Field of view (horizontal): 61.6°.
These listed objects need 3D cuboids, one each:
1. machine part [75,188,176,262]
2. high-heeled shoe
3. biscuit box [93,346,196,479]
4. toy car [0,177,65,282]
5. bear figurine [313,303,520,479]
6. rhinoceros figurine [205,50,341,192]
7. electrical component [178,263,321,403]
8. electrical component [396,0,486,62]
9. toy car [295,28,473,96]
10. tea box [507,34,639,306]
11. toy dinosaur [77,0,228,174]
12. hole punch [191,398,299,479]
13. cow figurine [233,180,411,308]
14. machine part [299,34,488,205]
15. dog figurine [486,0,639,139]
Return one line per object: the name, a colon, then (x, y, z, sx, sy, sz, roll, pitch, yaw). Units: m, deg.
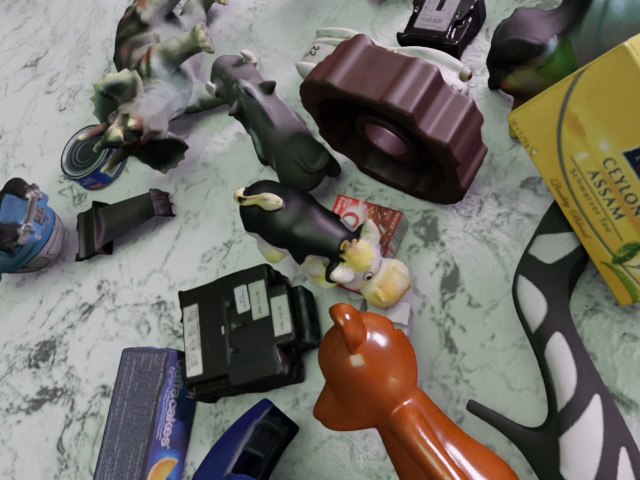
machine part: (-0.244, -0.025, 0.660, 0.139, 0.039, 0.084, -18, 58, 17)
high-heeled shoe: (0.213, 0.074, 0.408, 0.145, 0.086, 0.248, 23, 82, 23)
biscuit box: (-0.170, 0.206, 0.520, 0.063, 0.059, 0.202, -2, 69, 24)
toy car: (-0.377, -0.007, 0.669, 0.162, 0.102, 0.109, -18, 61, 27)
bear figurine: (0.049, 0.148, 0.396, 0.132, 0.120, 0.196, -44, 81, -3)
rhinoceros figurine: (-0.056, -0.122, 0.580, 0.073, 0.112, 0.190, -39, 68, 6)
electrical component: (-0.068, 0.091, 0.528, 0.134, 0.058, 0.115, -16, 66, 16)
electrical component: (0.142, -0.249, 0.586, 0.075, 0.047, 0.119, 25, 82, 28)
toy car: (0.065, -0.179, 0.583, 0.202, 0.056, 0.073, 26, 81, 29)
tea box: (0.227, -0.048, 0.383, 0.169, 0.068, 0.098, 59, 143, 2)
toy dinosaur: (-0.211, -0.244, 0.697, 0.192, 0.131, 0.405, -21, 56, 13)
hole punch: (-0.054, 0.199, 0.439, 0.116, 0.142, 0.092, -28, 62, -6)
cow figurine: (0.001, -0.003, 0.478, 0.168, 0.098, 0.068, 25, 74, 31)
machine part: (0.068, -0.103, 0.489, 0.180, 0.179, 0.056, 29, 79, 29)
dog figurine: (0.260, -0.179, 0.482, 0.219, 0.191, 0.108, -40, 50, 42)
